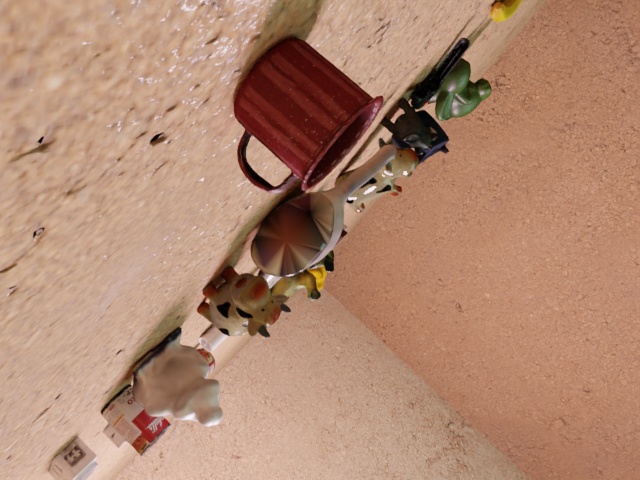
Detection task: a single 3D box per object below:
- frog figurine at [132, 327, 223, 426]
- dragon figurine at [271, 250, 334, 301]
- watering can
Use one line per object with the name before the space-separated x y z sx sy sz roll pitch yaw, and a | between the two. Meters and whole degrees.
frog figurine | -0.226 0.248 0.855 0.121 0.160 0.138 -48 175 18
dragon figurine | -0.074 0.054 1.232 0.239 0.121 0.420 -28 -156 42
watering can | 0.003 -0.044 0.874 0.346 0.104 0.224 -48 175 6
